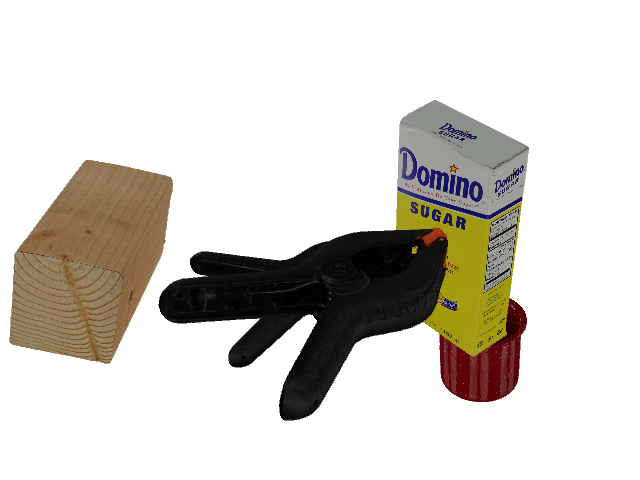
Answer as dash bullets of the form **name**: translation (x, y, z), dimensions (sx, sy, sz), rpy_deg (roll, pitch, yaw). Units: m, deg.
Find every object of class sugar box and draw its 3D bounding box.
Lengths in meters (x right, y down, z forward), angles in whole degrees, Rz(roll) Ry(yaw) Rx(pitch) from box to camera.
- **sugar box**: translation (0.100, -0.007, 0.800), dimensions (0.048, 0.176, 0.093), rpy_deg (-31, 46, -29)

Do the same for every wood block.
- **wood block**: translation (-0.201, 0.012, 0.962), dimensions (0.090, 0.091, 0.206), rpy_deg (12, 25, -1)

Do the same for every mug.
- **mug**: translation (0.171, 0.106, 1.108), dimensions (0.093, 0.081, 0.117), rpy_deg (16, 39, 29)

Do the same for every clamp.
- **clamp**: translation (-0.016, 0.051, 1.054), dimensions (0.210, 0.036, 0.164), rpy_deg (-10, 40, -8)
- **clamp**: translation (0.012, 0.038, 0.581), dimensions (0.171, 0.039, 0.120), rpy_deg (-19, 44, -25)
